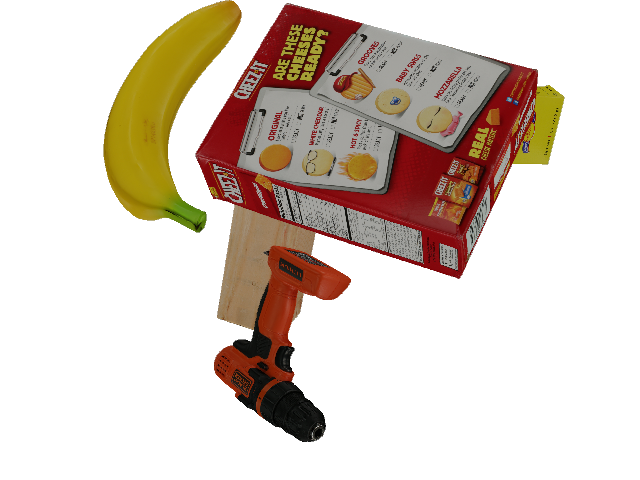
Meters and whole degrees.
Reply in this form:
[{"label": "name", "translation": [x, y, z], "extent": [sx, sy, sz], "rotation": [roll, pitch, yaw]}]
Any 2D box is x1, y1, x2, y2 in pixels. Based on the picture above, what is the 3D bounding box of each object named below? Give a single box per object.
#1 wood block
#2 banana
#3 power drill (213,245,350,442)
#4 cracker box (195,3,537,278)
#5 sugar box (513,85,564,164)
[{"label": "wood block", "translation": [-0.063, 0.005, 1.372], "extent": [0.090, 0.206, 0.090], "rotation": [16, 22, 13]}, {"label": "banana", "translation": [-0.092, -0.079, 0.650], "extent": [0.069, 0.197, 0.037], "rotation": [7, -38, -3]}, {"label": "power drill", "translation": [-0.035, 0.113, 1.206], "extent": [0.057, 0.188, 0.185], "rotation": [14, 11, -46]}, {"label": "cracker box", "translation": [0.039, -0.079, 0.820], "extent": [0.214, 0.164, 0.072], "rotation": [18, -28, 18]}, {"label": "sugar box", "translation": [0.200, -0.141, 1.290], "extent": [0.176, 0.093, 0.048], "rotation": [-3, 28, -20]}]
